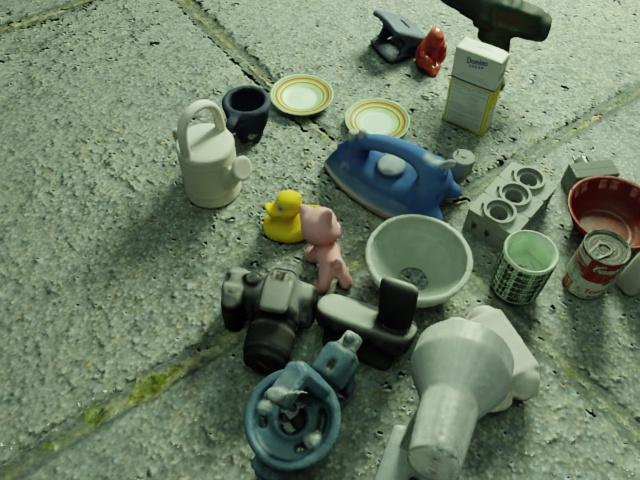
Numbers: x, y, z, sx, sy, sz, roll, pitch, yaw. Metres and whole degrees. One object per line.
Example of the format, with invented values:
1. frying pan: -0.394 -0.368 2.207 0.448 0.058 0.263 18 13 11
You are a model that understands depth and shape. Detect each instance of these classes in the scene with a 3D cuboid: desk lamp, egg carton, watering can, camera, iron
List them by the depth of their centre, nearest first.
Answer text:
1. desk lamp: 0.142 0.226 0.681 0.117 0.214 0.203 19 55 13
2. egg carton: 0.240 0.167 0.817 0.107 0.069 0.150 -19 56 -14
3. camera: -0.083 0.114 0.833 0.143 0.101 0.137 9 53 6
4. watering can: -0.186 -0.150 0.971 0.172 0.194 0.101 15 54 10
5. iron: 0.117 -0.129 0.993 0.257 0.141 0.119 26 57 18

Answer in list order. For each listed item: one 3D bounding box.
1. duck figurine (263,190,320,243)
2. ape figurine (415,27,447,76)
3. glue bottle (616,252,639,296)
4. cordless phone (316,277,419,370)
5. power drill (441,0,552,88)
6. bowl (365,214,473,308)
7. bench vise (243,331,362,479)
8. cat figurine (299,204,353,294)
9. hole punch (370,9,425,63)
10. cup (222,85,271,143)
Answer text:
1. duck figurine: -0.046 -0.048 0.964 0.104 0.086 0.077 -9 54 -8
2. ape figurine: 0.245 -0.416 1.242 0.078 0.092 0.076 -24 57 -17
3. glue bottle: 0.517 0.017 0.869 0.078 0.173 0.037 -26 57 -19
4. cordless phone: 0.068 0.091 0.799 0.147 0.185 0.094 15 54 11
5. power drill: 0.337 -0.409 1.165 0.229 0.208 0.075 10 54 7
6. bowl: 0.151 0.045 0.905 0.167 0.075 0.167 0 53 0
7. bench vise: -0.023 0.180 0.709 0.121 0.220 0.207 14 54 10
8. cat figurine: 0.008 0.003 0.907 0.067 0.118 0.127 -15 55 -11
9. hole punch: 0.175 -0.467 1.280 0.101 0.091 0.108 -23 57 -17
10. cup: -0.142 -0.223 1.089 0.091 0.095 0.118 18 55 12
